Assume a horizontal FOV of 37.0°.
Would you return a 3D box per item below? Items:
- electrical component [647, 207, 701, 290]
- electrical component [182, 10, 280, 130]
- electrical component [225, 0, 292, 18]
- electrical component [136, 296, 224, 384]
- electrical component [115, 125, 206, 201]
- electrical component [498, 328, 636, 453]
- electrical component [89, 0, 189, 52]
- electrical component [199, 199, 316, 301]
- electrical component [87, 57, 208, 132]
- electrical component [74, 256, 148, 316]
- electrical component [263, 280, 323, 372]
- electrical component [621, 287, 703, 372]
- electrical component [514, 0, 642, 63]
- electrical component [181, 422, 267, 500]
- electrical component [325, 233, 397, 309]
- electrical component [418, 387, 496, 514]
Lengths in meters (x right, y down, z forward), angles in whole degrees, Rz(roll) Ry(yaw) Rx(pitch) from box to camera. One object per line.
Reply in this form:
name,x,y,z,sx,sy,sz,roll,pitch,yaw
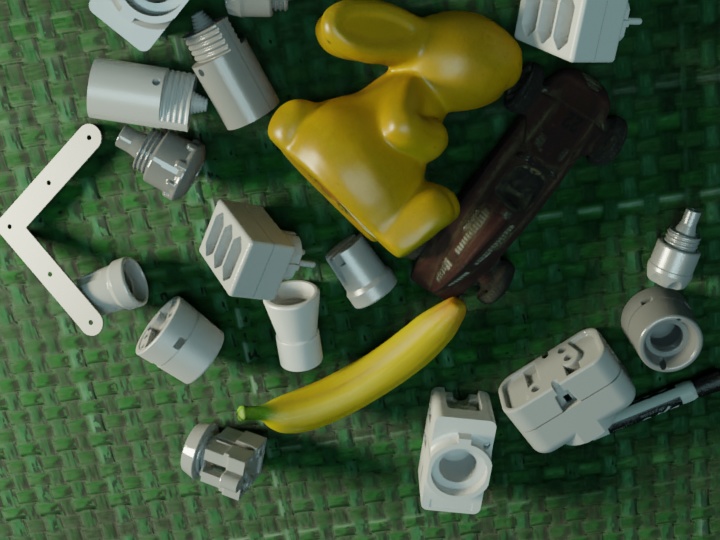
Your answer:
electrical component,0.244,-0.018,0.821,0.035,0.035,0.061,14,111,-6
electrical component,-0.095,-0.144,0.758,0.043,0.043,0.081,-25,112,10
electrical component,-0.061,-0.195,0.736,0.062,0.043,0.043,0,114,-2
electrical component,-0.140,0.056,0.841,0.047,0.055,0.055,38,108,-19
electrical component,-0.147,-0.083,0.785,0.062,0.048,0.048,29,111,-5
electrical component,0.168,0.100,0.861,0.095,0.053,0.059,-34,110,14
electrical component,-0.135,-0.199,0.727,0.050,0.055,0.089,38,108,-16
electrical component,-0.069,-0.013,0.809,0.077,0.065,0.047,8,117,-36
electrical component,-0.149,-0.124,0.766,0.081,0.043,0.043,8,113,-4
electrical component,-0.193,0.015,0.830,0.046,0.040,0.040,-18,113,13
electrical component,-0.050,0.046,0.844,0.044,0.044,0.065,-6,118,2
electrical component,0.237,0.047,0.842,0.055,0.047,0.055,0,114,0
electrical component,0.159,-0.174,0.739,0.077,0.066,0.047,-6,118,-29
electrical component,-0.113,0.154,0.882,0.055,0.066,0.048,18,114,13
electrical component,0.000,0.000,0.825,0.040,0.040,0.046,-31,105,13
electrical component,0.079,0.150,0.882,0.050,0.055,0.089,6,114,-3
